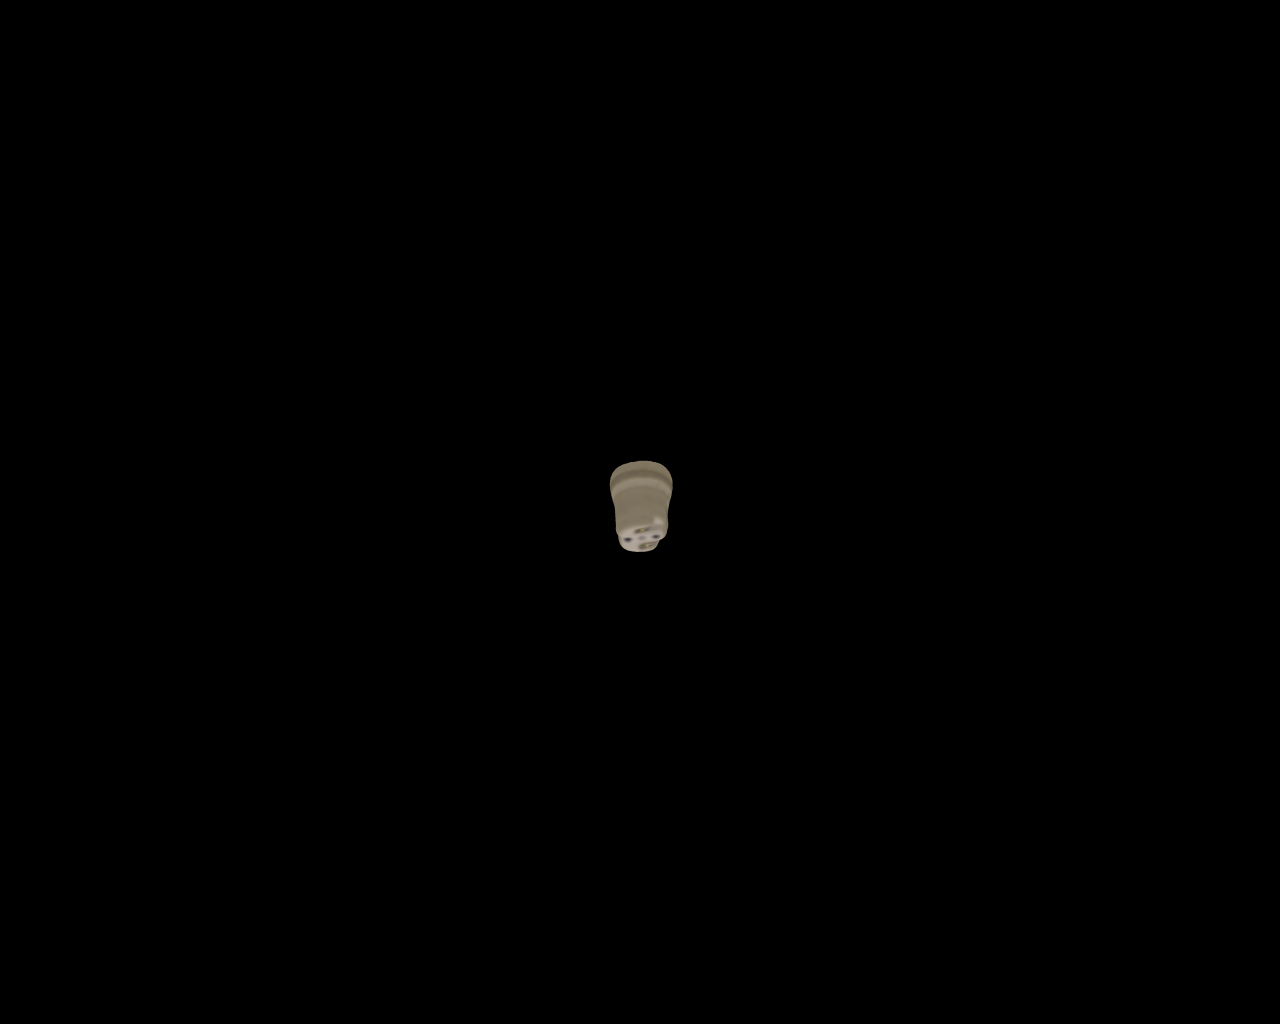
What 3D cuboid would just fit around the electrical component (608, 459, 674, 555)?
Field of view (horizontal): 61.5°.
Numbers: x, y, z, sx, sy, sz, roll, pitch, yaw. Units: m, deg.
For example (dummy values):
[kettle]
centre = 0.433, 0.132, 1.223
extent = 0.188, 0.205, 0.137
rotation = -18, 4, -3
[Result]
[electrical component]
centre = 0.001, -0.003, 0.650
extent = 0.040, 0.046, 0.040
rotation = 0, -33, 0
